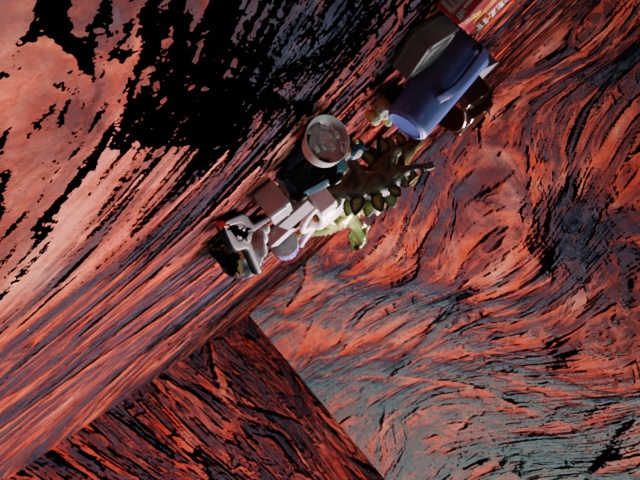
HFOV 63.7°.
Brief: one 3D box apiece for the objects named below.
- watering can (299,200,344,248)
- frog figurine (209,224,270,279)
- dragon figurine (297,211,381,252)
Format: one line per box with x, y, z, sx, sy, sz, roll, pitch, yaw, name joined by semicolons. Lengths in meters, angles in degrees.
0.006;-0.093;1.851;0.227;0.104;0.342;-40;170;-21;watering can
-0.193;0.027;1.374;0.136;0.122;0.162;-21;-169;37;frog figurine
0.093;-0.053;2.175;0.407;0.243;0.123;-44;178;11;dragon figurine
